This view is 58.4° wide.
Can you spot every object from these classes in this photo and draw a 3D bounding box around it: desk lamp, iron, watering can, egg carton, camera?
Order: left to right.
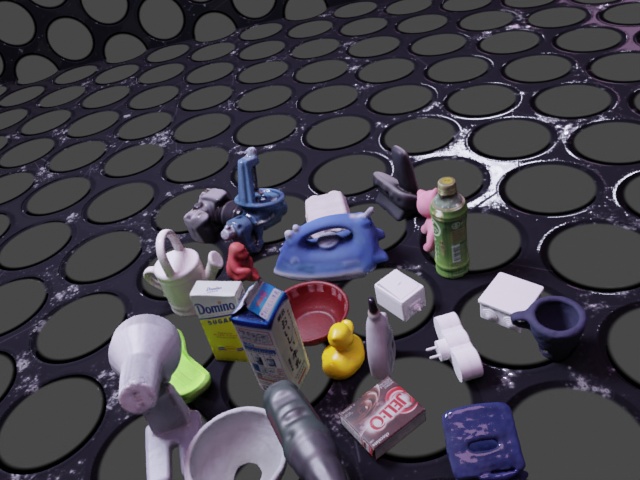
[{"bbox_3d":[-0.268,0.256,0.942,0.118,0.214,0.202,-19,38,-6],"label":"desk lamp"},{"bbox_3d":[-0.290,0.059,1.211,0.173,0.194,0.100,-20,38,-7],"label":"watering can"},{"bbox_3d":[-0.247,-0.065,1.430,0.136,0.101,0.143,14,46,31],"label":"camera"},{"bbox_3d":[0.011,0.004,1.229,0.258,0.142,0.118,-9,38,6],"label":"iron"},{"bbox_3d":[0.019,-0.056,1.360,0.107,0.069,0.150,-14,38,0],"label":"egg carton"}]

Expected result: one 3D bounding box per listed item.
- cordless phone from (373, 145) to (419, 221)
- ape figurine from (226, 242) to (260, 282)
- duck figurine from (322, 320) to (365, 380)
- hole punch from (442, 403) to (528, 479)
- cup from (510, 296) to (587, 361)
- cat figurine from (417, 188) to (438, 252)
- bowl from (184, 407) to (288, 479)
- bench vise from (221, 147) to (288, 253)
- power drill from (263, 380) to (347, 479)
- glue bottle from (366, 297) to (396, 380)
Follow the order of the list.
[{"bbox_3d":[0.180,-0.153,1.338,0.094,0.185,0.147,-29,40,-18],"label":"cordless phone"},{"bbox_3d":[-0.177,0.046,1.276,0.076,0.092,0.078,-1,40,16],"label":"ape figurine"},{"bbox_3d":[0.037,0.192,1.032,0.077,0.086,0.105,7,43,25],"label":"duck figurine"},{"bbox_3d":[0.238,0.300,0.830,0.108,0.091,0.101,-11,38,4],"label":"hole punch"},{"bbox_3d":[0.381,0.156,0.963,0.117,0.095,0.092,-1,40,17],"label":"cup"},{"bbox_3d":[0.248,-0.055,1.249,0.067,0.118,0.127,-9,38,6],"label":"cat figurine"},{"bbox_3d":[-0.121,0.350,0.892,0.167,0.075,0.167,-9,38,7],"label":"bowl"},{"bbox_3d":[-0.155,-0.090,1.335,0.121,0.220,0.207,-1,40,17],"label":"bench vise"},{"bbox_3d":[-0.006,0.312,0.795,0.076,0.209,0.228,-26,39,-14],"label":"power drill"},{"bbox_3d":[0.100,0.160,0.981,0.037,0.173,0.078,1,40,19],"label":"glue bottle"}]
